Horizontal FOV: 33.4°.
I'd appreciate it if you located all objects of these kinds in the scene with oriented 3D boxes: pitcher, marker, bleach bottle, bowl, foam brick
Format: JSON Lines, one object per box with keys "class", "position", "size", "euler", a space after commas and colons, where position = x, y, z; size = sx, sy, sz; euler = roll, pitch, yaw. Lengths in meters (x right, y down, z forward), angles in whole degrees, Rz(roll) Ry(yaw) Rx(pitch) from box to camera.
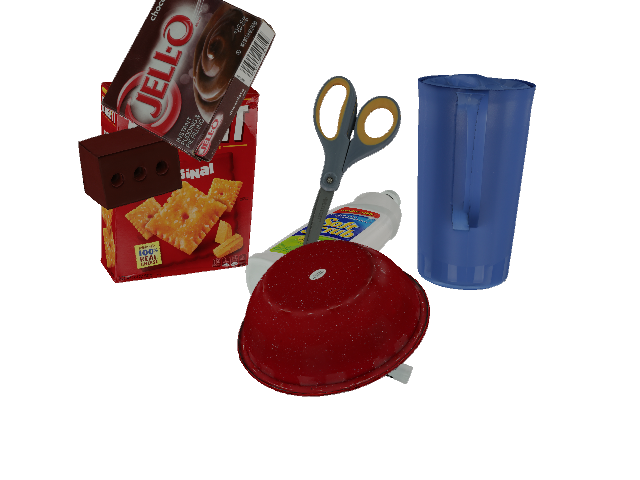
{"class": "pitcher", "position": [0.171, -0.068, 1.234], "size": [0.149, 0.243, 0.145], "euler": [-8, 18, -33]}
{"class": "marker", "position": [0.035, 0.115, 1.084], "size": [0.121, 0.020, 0.020], "euler": [22, 2, 6]}
{"class": "bleach bottle", "position": [0.020, 0.000, 1.321], "size": [0.103, 0.068, 0.250], "euler": [17, 36, 28]}
{"class": "bowl", "position": [0.004, 0.048, 0.857], "size": [0.162, 0.055, 0.162], "euler": [-11, 36, 8]}
{"class": "foam brick", "position": [-0.175, -0.069, 0.978], "size": [0.078, 0.053, 0.051], "euler": [-19, 32, -26]}

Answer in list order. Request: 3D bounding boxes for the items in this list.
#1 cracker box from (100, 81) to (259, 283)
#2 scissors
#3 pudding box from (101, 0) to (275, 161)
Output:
{"class": "cracker box", "position": [-0.158, -0.068, 1.191], "size": [0.164, 0.214, 0.072], "euler": [-6, 26, -26]}
{"class": "scissors", "position": [0.029, -0.064, 1.045], "size": [0.096, 0.202, 0.016], "euler": [1, -12, 4]}
{"class": "pudding box", "position": [-0.098, -0.128, 0.798], "size": [0.090, 0.113, 0.039], "euler": [29, 0, 20]}
